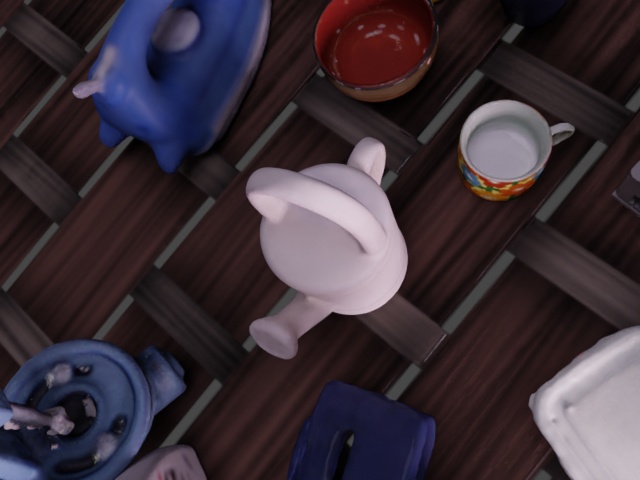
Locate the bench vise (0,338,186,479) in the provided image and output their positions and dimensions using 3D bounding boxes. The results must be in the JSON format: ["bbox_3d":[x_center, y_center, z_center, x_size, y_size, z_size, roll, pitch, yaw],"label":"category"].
[{"bbox_3d":[-0.214,0.163,0.424,0.121,0.220,0.207,28,84,19],"label":"bench vise"}]

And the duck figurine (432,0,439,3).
[{"bbox_3d":[0.101,-0.281,0.534,0.104,0.086,0.077,-43,70,0],"label":"duck figurine"}]

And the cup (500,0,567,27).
[{"bbox_3d":[0.192,-0.244,0.498,0.091,0.095,0.118,24,82,18],"label":"cup"}]

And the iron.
[{"bbox_3d":[-0.132,-0.203,0.541,0.118,0.142,0.258,23,82,18],"label":"iron"}]

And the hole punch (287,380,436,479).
[{"bbox_3d":[0.027,0.169,0.432,0.101,0.091,0.109,16,80,17],"label":"hole punch"}]

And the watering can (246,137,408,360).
[{"bbox_3d":[0.006,0.002,0.426,0.100,0.194,0.173,0,76,14],"label":"watering can"}]

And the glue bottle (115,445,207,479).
[{"bbox_3d":[-0.133,0.196,0.420,0.037,0.173,0.078,-31,71,4],"label":"glue bottle"}]
